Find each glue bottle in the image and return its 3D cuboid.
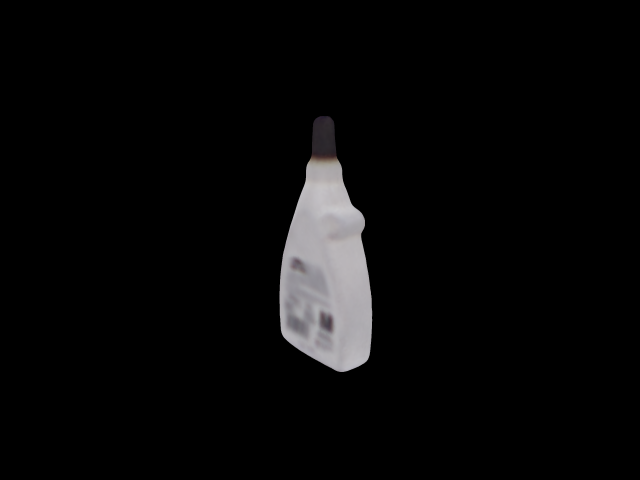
[{"bbox_3d":[0.004,0.001,0.400,0.037,0.173,0.077,-17,27,-38],"label":"glue bottle"}]
